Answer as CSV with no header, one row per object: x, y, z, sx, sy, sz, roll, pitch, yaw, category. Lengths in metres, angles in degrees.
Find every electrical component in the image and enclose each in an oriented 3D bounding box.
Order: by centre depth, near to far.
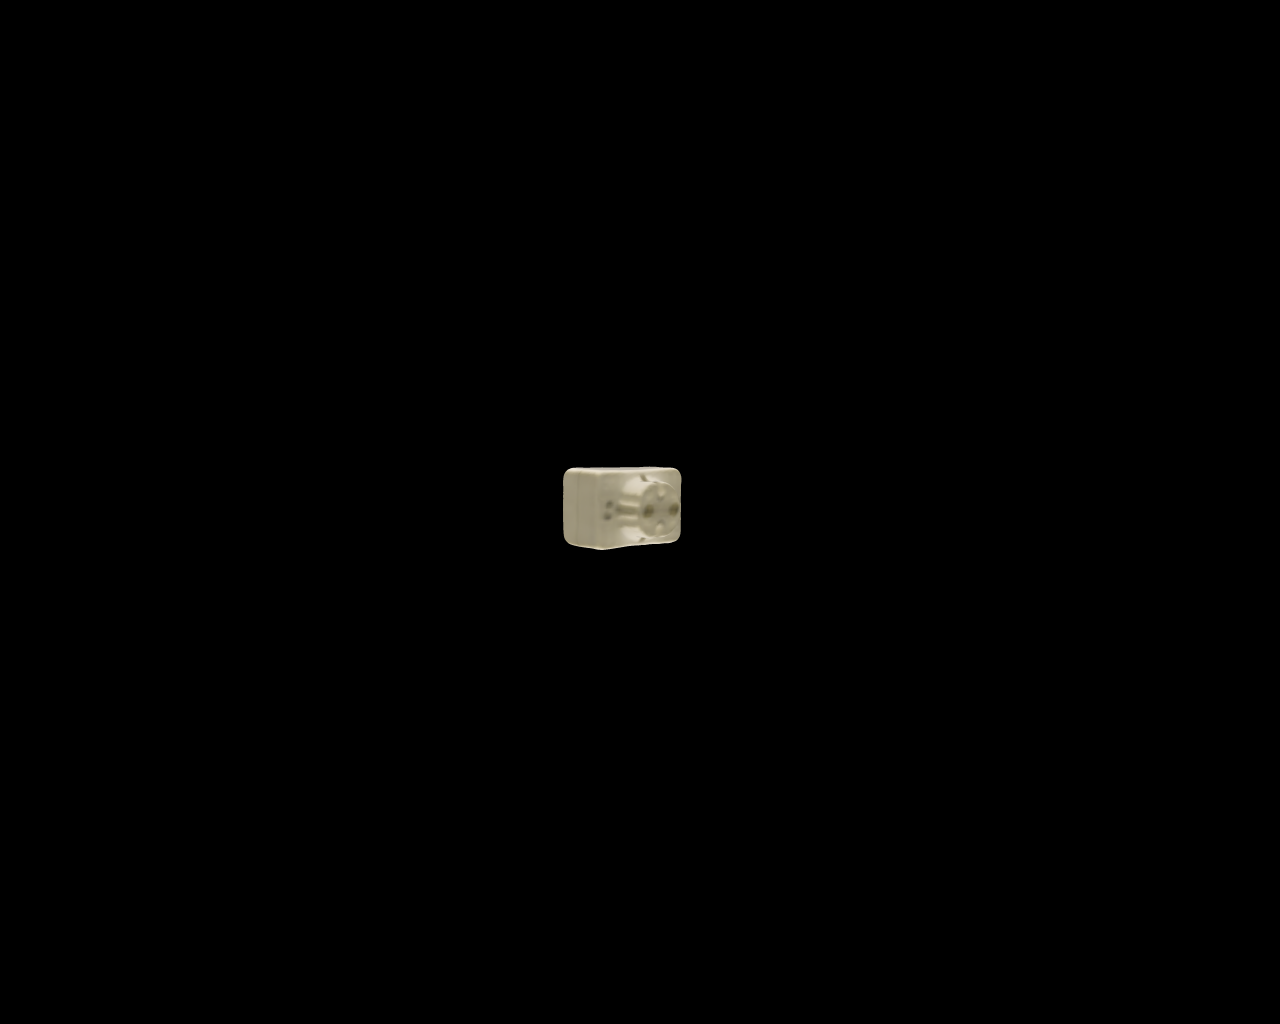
0.001,-0.003,0.650,0.066,0.047,0.076,-3,5,-37,electrical component
